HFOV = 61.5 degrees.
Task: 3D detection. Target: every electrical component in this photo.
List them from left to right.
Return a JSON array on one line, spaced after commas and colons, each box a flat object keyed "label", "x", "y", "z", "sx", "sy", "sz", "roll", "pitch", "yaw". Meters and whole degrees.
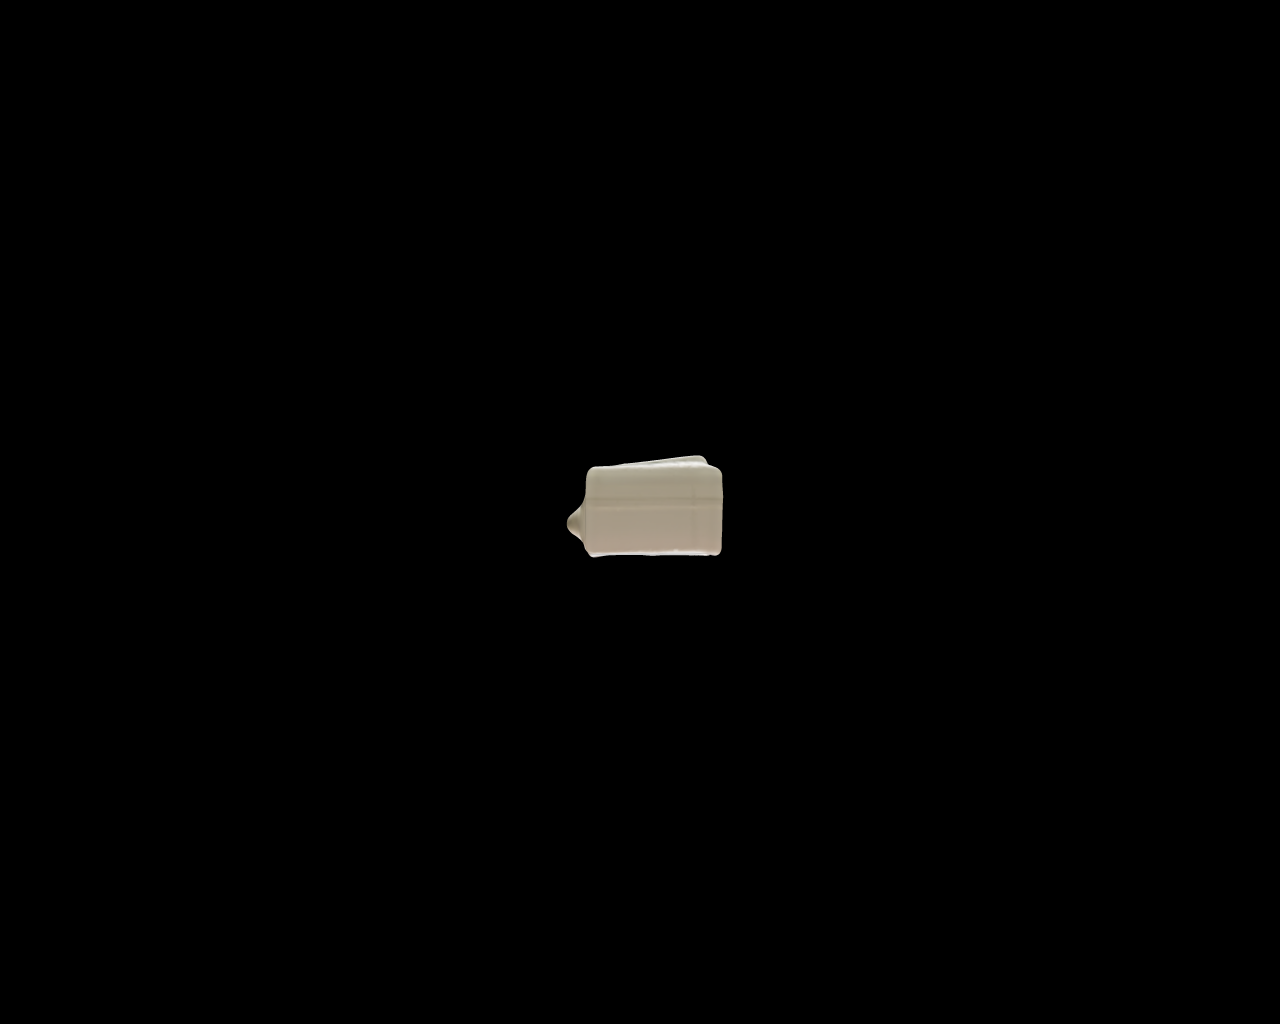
[{"label": "electrical component", "x": 0.001, "y": -0.003, "z": 0.650, "sx": 0.096, "sy": 0.061, "sz": 0.061, "roll": 0, "pitch": -4, "yaw": -2}]
